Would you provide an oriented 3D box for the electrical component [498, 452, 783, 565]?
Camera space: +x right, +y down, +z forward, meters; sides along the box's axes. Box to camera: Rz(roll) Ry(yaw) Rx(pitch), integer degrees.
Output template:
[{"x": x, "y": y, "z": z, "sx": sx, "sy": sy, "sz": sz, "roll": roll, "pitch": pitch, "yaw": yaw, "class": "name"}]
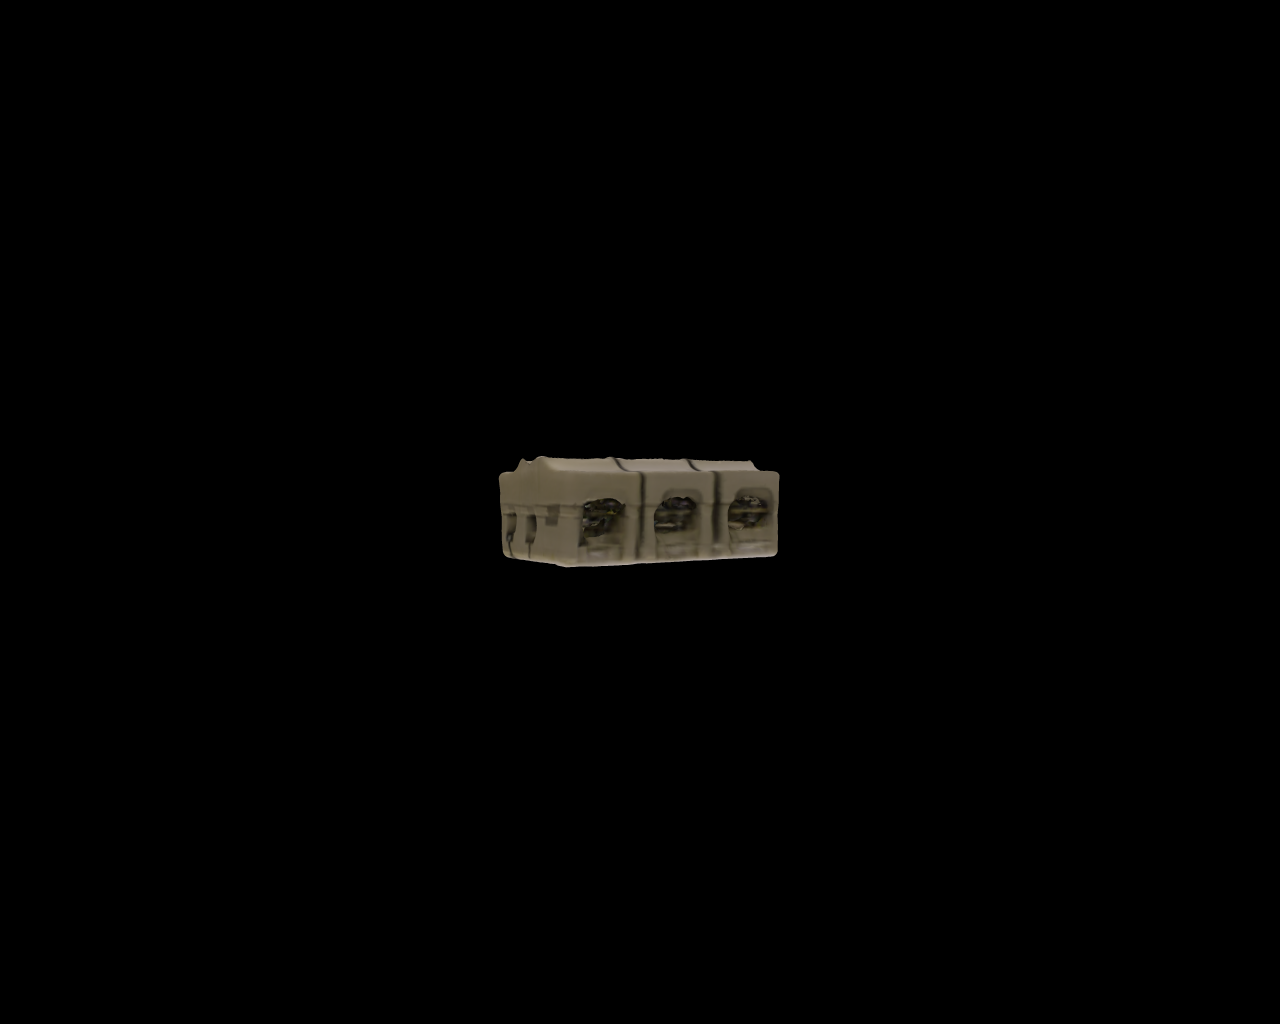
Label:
[{"x": 0.001, "y": -0.003, "z": 0.650, "sx": 0.150, "sy": 0.061, "sz": 0.089, "roll": 0, "pitch": 0, "yaw": -32, "class": "electrical component"}]
